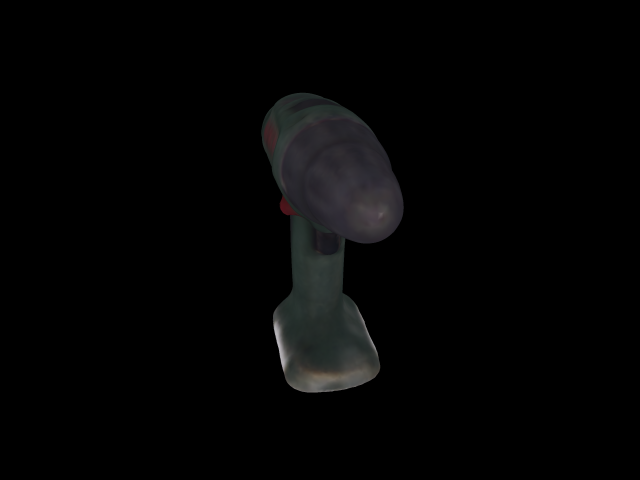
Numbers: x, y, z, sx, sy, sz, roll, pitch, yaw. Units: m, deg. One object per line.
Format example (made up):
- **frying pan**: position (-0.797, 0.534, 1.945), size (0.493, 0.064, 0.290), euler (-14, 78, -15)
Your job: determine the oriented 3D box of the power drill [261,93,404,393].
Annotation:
- **power drill**: position (0.004, 0.001, 0.400), size (0.076, 0.208, 0.229), euler (-8, 35, -11)
